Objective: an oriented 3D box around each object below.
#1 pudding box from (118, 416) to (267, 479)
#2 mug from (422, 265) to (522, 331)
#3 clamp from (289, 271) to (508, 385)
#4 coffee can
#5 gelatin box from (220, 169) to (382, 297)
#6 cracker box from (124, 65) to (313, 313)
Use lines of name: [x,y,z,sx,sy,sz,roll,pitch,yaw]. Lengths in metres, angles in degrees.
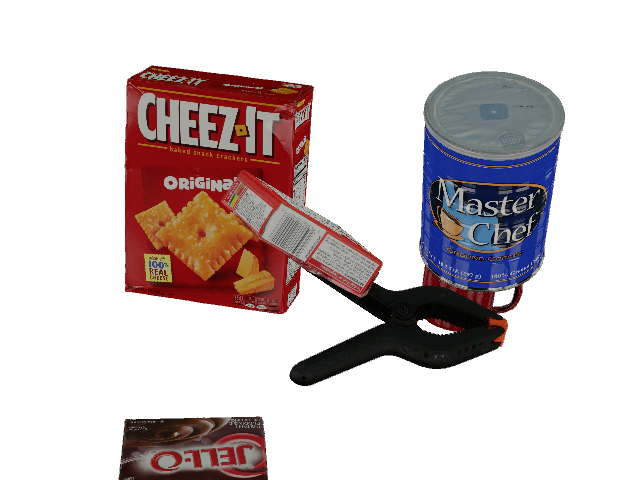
pudding box: [-0.097,0.176,0.819,0.113,0.039,0.090,-2,25,-5]
mug: [0.168,0.052,1.203,0.117,0.081,0.093,7,24,4]
clamp: [0.070,0.086,1.014,0.210,0.036,0.164,10,45,4]
coffee can: [0.130,-0.045,0.829,0.103,0.140,0.103,-2,43,1]
gelatin box: [-0.012,-0.004,0.684,0.089,0.030,0.073,31,5,-31]
cracker box: [-0.099,-0.046,1.010,0.164,0.214,0.072,9,22,10]
